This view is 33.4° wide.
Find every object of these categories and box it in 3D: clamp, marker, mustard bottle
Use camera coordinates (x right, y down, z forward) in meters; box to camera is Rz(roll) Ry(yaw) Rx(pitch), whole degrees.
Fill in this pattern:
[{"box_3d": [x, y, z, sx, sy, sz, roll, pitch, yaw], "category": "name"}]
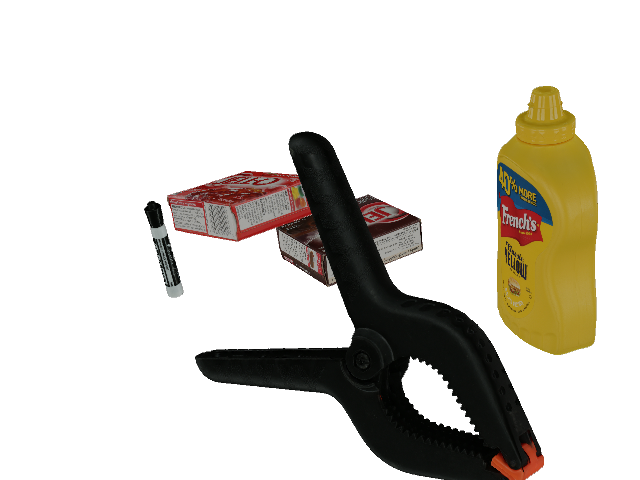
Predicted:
[{"box_3d": [0.030, 0.049, 0.565, 0.210, 0.165, 0.036, 30, 25, 28], "category": "clamp"}, {"box_3d": [-0.177, 0.010, 1.203, 0.020, 0.121, 0.020, -8, 30, 5], "category": "marker"}, {"box_3d": [0.163, -0.019, 0.776, 0.058, 0.192, 0.096, -13, 28, -14], "category": "mustard bottle"}]

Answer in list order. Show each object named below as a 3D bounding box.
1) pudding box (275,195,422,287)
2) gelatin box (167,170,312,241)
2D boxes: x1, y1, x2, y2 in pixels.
[{"box_3d": [0.028, -0.002, 1.024, 0.113, 0.039, 0.090, -22, 27, -24], "category": "pudding box"}, {"box_3d": [-0.056, -0.027, 0.764, 0.073, 0.030, 0.089, -20, 18, -34], "category": "gelatin box"}]
